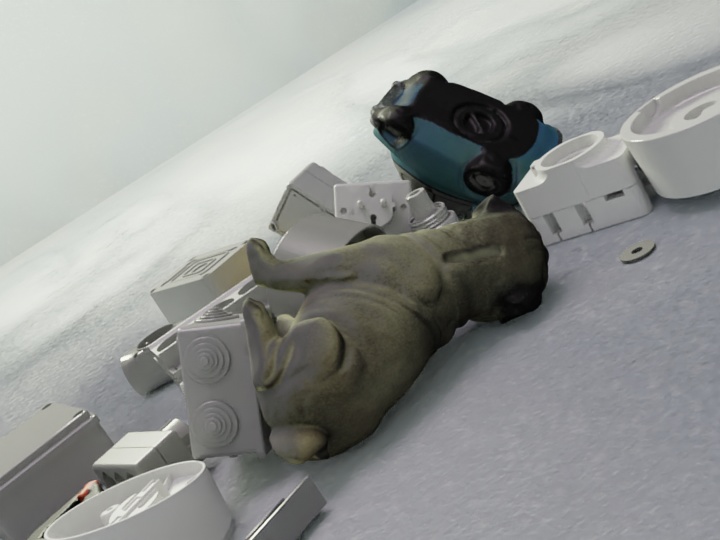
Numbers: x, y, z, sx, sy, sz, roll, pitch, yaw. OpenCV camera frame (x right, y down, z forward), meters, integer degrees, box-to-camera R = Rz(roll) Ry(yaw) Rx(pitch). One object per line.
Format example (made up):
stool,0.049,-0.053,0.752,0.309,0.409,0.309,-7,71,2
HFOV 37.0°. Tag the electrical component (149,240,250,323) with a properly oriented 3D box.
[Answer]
electrical component,-0.151,0.020,1.105,0.113,0.057,0.078,-14,23,47

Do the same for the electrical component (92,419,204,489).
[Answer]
electrical component,-0.133,0.130,0.751,0.066,0.047,0.077,-12,24,49

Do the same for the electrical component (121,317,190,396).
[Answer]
electrical component,-0.179,0.074,1.013,0.077,0.044,0.079,-29,16,6

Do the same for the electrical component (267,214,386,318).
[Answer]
electrical component,-0.021,0.007,0.812,0.064,0.099,0.099,20,47,35

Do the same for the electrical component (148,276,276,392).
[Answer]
electrical component,-0.105,0.057,0.895,0.121,0.063,0.079,-35,16,-15

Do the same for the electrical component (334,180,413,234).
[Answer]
electrical component,0.011,-0.051,0.905,0.066,0.047,0.076,-3,-6,3

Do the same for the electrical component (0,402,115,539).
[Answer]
electrical component,-0.262,0.163,0.871,0.109,0.056,0.109,-39,18,-27

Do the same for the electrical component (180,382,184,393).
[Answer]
electrical component,-0.084,0.087,0.809,0.099,0.064,0.099,-29,2,1

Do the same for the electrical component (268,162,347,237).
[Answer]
electrical component,-0.028,-0.050,1.041,0.061,0.096,0.061,-50,-8,-50

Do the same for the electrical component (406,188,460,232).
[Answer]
electrical component,0.060,-0.037,0.884,0.048,0.062,0.048,-28,16,9

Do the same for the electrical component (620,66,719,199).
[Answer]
electrical component,0.237,-0.089,0.718,0.108,0.060,0.108,-29,16,9

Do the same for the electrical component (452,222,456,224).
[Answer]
electrical component,0.096,-0.020,0.799,0.062,0.048,0.048,-21,17,9

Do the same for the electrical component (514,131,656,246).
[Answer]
electrical component,0.164,-0.063,0.782,0.089,0.055,0.050,-18,20,38

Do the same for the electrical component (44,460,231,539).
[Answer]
electrical component,-0.130,0.152,0.645,0.099,0.064,0.099,-29,16,9

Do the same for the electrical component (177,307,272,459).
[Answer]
electrical component,-0.084,0.073,0.707,0.048,0.099,0.100,-7,2,4
